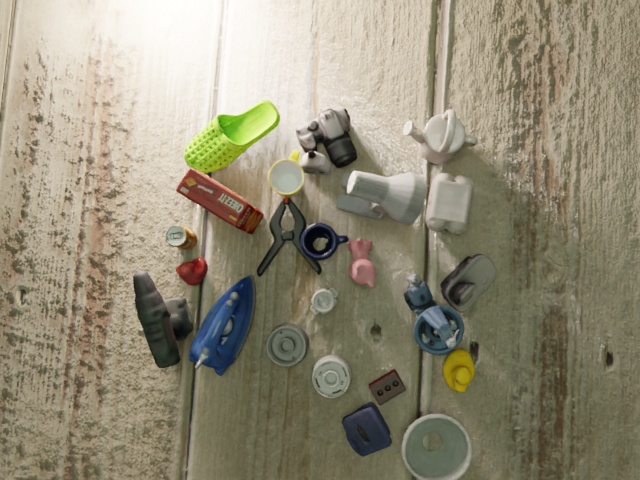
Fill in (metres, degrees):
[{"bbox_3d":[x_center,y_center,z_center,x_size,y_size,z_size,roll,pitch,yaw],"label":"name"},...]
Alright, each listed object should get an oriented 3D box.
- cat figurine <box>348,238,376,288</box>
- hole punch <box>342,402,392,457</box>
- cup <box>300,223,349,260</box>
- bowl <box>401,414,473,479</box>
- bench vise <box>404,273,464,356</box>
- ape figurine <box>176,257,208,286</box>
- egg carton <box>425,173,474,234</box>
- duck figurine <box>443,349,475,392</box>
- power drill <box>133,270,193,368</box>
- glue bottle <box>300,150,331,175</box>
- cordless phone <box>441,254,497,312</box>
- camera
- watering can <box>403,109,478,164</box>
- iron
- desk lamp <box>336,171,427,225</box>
[{"bbox_3d":[0.102,0.056,1.407,0.067,0.118,0.128,-5,85,2],"label":"cat figurine"},{"bbox_3d":[0.113,0.465,1.387,0.101,0.091,0.108,-31,85,0],"label":"hole punch"},{"bbox_3d":[0.013,0.005,1.426,0.117,0.095,0.092,-7,85,2],"label":"cup"},{"bbox_3d":[0.278,0.499,1.385,0.167,0.075,0.167,0,85,3],"label":"bowl"},{"bbox_3d":[0.254,0.185,1.339,0.121,0.220,0.207,-44,85,-1],"label":"bench vise"},{"bbox_3d":[-0.326,0.076,1.437,0.077,0.092,0.076,7,86,3],"label":"ape figurine"},{"bbox_3d":[0.323,-0.091,1.433,0.107,0.069,0.150,9,86,3],"label":"egg carton"},{"bbox_3d":[0.342,0.320,1.391,0.077,0.086,0.105,6,86,3],"label":"duck figurine"},{"bbox_3d":[-0.375,0.186,1.372,0.075,0.208,0.230,-17,85,1],"label":"power drill"},{"bbox_3d":[-0.015,-0.194,1.404,0.078,0.173,0.037,9,86,4],"label":"glue bottle"},{"bbox_3d":[0.364,0.100,1.358,0.094,0.185,0.147,40,88,5],"label":"cordless phone"},{"bbox_3d":[0.025,-0.250,1.443,0.143,0.101,0.137,-25,85,0],"label":"camera"},{"bbox_3d":[0.291,-0.252,1.385,0.173,0.194,0.101,-13,85,2],"label":"watering can"},{"bbox_3d":[-0.235,0.201,1.398,0.118,0.141,0.258,24,87,4],"label":"iron"},{"bbox_3d":[0.142,-0.108,1.370,0.203,0.213,0.118,13,86,4],"label":"desk lamp"}]
